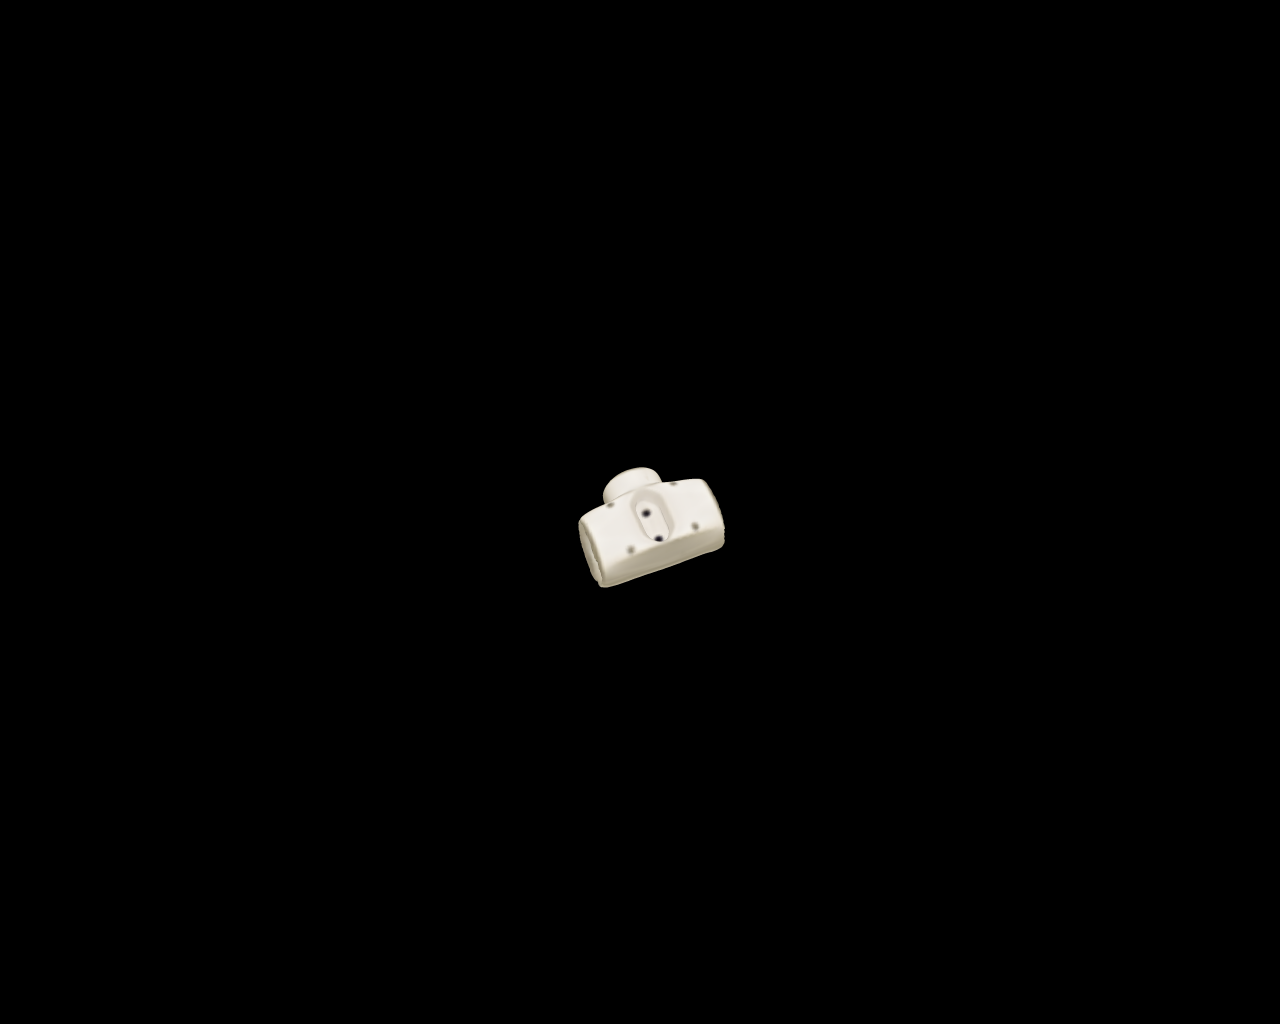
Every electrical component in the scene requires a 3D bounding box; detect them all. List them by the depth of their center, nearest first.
[{"bbox_3d":[0.001,-0.003,0.650,0.077,0.079,0.043,-18,-28,-10],"label":"electrical component"}]
